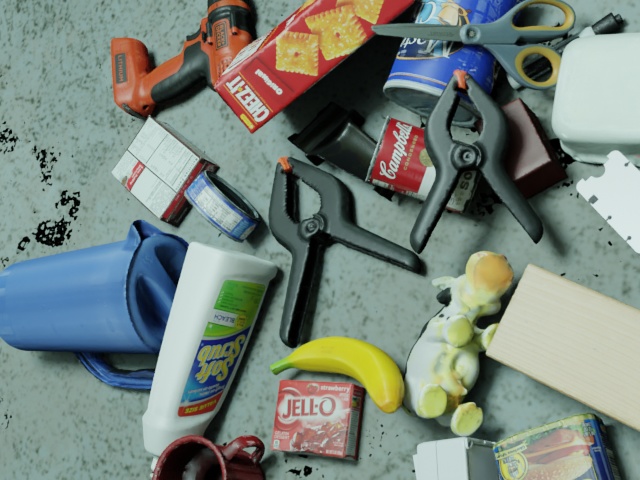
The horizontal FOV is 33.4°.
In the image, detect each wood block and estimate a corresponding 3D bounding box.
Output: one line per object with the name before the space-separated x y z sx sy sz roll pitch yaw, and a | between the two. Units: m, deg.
wood block | 0.258 0.105 0.893 0.206 0.090 0.091 25 89 35

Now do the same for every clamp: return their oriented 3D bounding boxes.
clamp | 0.147 -0.069 0.977 0.120 0.039 0.171 4 90 6
clamp | -0.007 0.001 1.121 0.164 0.036 0.210 -37 57 8

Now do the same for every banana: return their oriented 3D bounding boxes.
banana | 0.030 0.126 1.031 0.069 0.037 0.198 -48 27 -22

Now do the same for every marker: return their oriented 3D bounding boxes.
marker | 0.239 -0.185 1.040 0.121 0.020 0.020 -29 61 22

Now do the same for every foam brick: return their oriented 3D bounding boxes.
foam brick | 0.192 -0.086 1.018 0.051 0.052 0.078 -31 62 20

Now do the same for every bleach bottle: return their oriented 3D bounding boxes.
bleach bottle | -0.126 0.133 1.131 0.068 0.102 0.251 17 91 40

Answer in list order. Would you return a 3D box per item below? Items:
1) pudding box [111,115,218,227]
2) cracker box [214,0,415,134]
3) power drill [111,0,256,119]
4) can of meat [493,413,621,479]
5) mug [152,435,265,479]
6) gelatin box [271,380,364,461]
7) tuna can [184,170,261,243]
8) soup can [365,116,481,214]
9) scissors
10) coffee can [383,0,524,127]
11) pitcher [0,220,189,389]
pudding box | -0.185 -0.082 1.262 0.114 0.039 0.090 39 97 33
cracker box | -0.001 -0.219 1.115 0.214 0.164 0.072 -36 103 17
power drill | -0.164 -0.237 1.286 0.188 0.057 0.184 -18 66 27
can of meat | 0.205 0.204 0.915 0.102 0.057 0.084 -24 61 24
mug | -0.102 0.240 1.080 0.117 0.081 0.093 -48 56 11
gelatin box | -0.003 0.179 1.069 0.089 0.030 0.073 -1 74 31
tuna can | -0.106 -0.037 1.169 0.034 0.086 0.086 -48 56 8
soup can | 0.102 -0.072 1.036 0.102 0.068 0.068 19 85 3
scissors | 0.151 -0.175 1.001 0.201 0.016 0.096 -16 99 -13
coffee can | 0.134 -0.196 1.059 0.103 0.102 0.140 17 84 35
pitcher | -0.255 0.079 1.210 0.243 0.144 0.149 -7 58 34
